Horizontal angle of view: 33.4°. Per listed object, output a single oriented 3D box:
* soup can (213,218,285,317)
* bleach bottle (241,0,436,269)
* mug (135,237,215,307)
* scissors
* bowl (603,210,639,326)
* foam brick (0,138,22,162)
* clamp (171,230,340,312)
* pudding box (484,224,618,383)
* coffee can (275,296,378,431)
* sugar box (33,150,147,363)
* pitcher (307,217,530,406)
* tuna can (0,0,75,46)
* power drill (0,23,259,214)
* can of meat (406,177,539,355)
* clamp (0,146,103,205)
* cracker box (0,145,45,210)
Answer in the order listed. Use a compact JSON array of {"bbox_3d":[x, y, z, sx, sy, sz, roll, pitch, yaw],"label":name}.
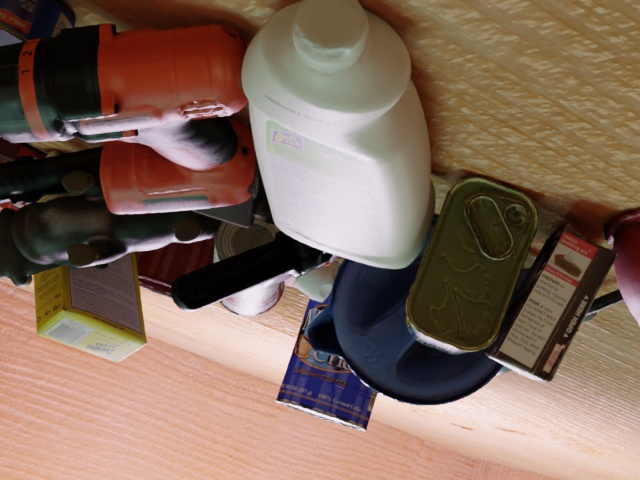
[{"bbox_3d":[-0.061,0.020,0.942,0.068,0.068,0.102,18,157,1],"label":"soup can"},{"bbox_3d":[0.016,-0.053,0.544,0.102,0.068,0.251,16,166,6],"label":"bleach bottle"},{"bbox_3d":[-0.138,0.012,1.026,0.093,0.081,0.117,21,168,-14],"label":"mug"},{"bbox_3d":[0.180,0.066,0.798,0.016,0.096,0.202,48,169,-1],"label":"scissors"},{"bbox_3d":[0.240,0.036,0.623,0.162,0.055,0.162,18,169,3],"label":"bowl"},{"bbox_3d":[-0.262,-0.097,0.794,0.053,0.051,0.078,6,163,45],"label":"foam brick"},{"bbox_3d":[-0.005,0.001,0.779,0.165,0.036,0.209,-27,175,12],"label":"clamp"},{"bbox_3d":[0.140,0.041,0.663,0.039,0.090,0.113,28,179,6],"label":"pudding box"},{"bbox_3d":[0.022,0.121,1.137,0.103,0.140,0.103,18,169,3],"label":"coffee can"},{"bbox_3d":[-0.208,0.014,0.944,0.048,0.176,0.093,-34,140,23],"label":"sugar box"},{"bbox_3d":[0.085,0.064,0.854,0.149,0.145,0.243,30,173,6],"label":"pitcher"},{"bbox_3d":[-0.181,-0.123,0.590,0.086,0.033,0.086,18,169,3],"label":"tuna can"},{"bbox_3d":[-0.117,-0.062,0.606,0.184,0.057,0.187,-4,169,7],"label":"power drill"},{"bbox_3d":[0.091,0.020,0.666,0.057,0.102,0.084,21,172,5],"label":"can of meat"},{"bbox_3d":[-0.237,-0.048,0.876,0.171,0.039,0.120,-8,172,-12],"label":"clamp"},{"bbox_3d":[-0.376,-0.087,0.965,0.164,0.072,0.213,10,166,40],"label":"cracker box"}]
